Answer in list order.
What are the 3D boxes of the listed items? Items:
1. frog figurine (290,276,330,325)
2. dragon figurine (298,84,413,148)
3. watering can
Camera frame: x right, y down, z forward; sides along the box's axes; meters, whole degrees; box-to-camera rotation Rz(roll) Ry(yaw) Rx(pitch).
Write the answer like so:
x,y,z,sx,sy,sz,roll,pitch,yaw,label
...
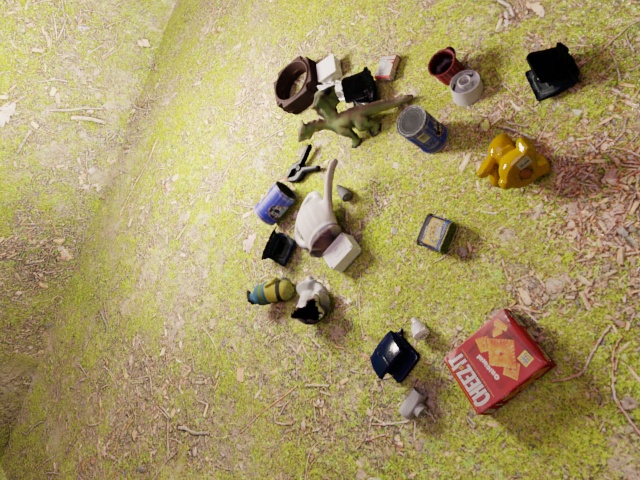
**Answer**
x,y,z,sx,sy,sz,roll,pitch,yaw,label
-0.029,0.200,1.716,0.135,0.122,0.162,-60,9,19,frog figurine
0.087,-0.439,1.749,0.405,0.240,0.125,-30,52,33,dragon figurine
0.005,-0.088,1.752,0.340,0.104,0.229,-59,42,33,watering can
